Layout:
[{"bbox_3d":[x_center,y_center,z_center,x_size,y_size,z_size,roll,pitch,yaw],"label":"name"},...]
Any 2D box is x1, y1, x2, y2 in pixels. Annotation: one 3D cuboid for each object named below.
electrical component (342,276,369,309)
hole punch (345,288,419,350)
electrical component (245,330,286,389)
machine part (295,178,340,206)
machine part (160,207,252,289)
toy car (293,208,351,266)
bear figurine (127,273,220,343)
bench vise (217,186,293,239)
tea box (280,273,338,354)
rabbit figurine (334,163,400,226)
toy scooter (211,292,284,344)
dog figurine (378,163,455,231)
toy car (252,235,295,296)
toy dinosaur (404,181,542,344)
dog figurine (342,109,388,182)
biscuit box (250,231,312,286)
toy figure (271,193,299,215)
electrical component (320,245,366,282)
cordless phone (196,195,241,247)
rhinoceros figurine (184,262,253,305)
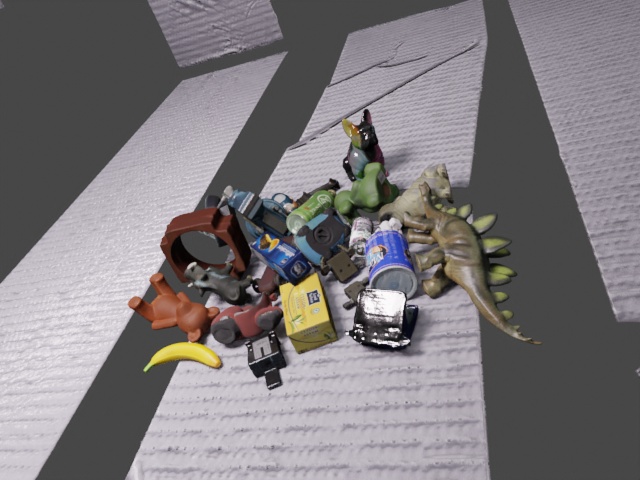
[{"bbox_3d":[0.084,0.120,1.222,0.094,0.021,0.063,-32,36,-13],"label":"electrical component"},{"bbox_3d":[0.134,0.166,1.095,0.142,0.092,0.115,4,73,28],"label":"hole punch"},{"bbox_3d":[-0.113,0.254,1.129,0.075,0.047,0.119,-21,33,2],"label":"electrical component"},{"bbox_3d":[-0.005,-0.138,1.609,0.139,0.039,0.084,-33,31,-13],"label":"machine part"},{"bbox_3d":[-0.295,0.022,1.406,0.202,0.200,0.087,-13,34,14],"label":"machine part"},{"bbox_3d":[-0.003,-0.004,1.368,0.162,0.109,0.103,-47,6,-29],"label":"toy car"},{"bbox_3d":[-0.351,0.169,1.308,0.196,0.131,0.120,6,49,44],"label":"bear figurine"},{"bbox_3d":[-0.185,-0.073,1.511,0.241,0.223,0.128,-169,100,-75],"label":"bench vise"},{"bbox_3d":[-0.028,0.159,1.192,0.098,0.068,0.170,-22,33,2],"label":"tea box"},{"bbox_3d":[0.111,-0.103,1.462,0.170,0.121,0.159,-18,38,39],"label":"rabbit figurine"},{"bbox_3d":[-0.159,0.171,1.240,0.184,0.075,0.135,-16,21,19],"label":"toy scooter"},{"bbox_3d":[0.238,-0.111,1.366,0.191,0.121,0.172,-11,36,17],"label":"dog figurine"},{"bbox_3d":[-0.104,0.064,1.376,0.089,0.053,0.202,-19,31,31],"label":"toy car"},{"bbox_3d":[0.301,0.036,1.130,0.199,0.104,0.472,-19,50,8],"label":"toy dinosaur"},{"bbox_3d":[0.118,-0.276,1.571,0.108,0.218,0.192,-24,35,-9],"label":"dog figurine"},{"bbox_3d":[-0.096,0.040,1.290,0.063,0.059,0.203,-41,31,-13],"label":"biscuit box"},{"bbox_3d":[-0.097,-0.092,1.583,0.155,0.057,0.064,41,107,51],"label":"toy figure"},{"bbox_3d":[0.050,0.057,1.291,0.102,0.078,0.045,-40,4,-17],"label":"electrical component"},{"bbox_3d":[-0.333,-0.068,1.596,0.184,0.146,0.089,18,44,40],"label":"cordless phone"},{"bbox_3d":[-0.253,0.109,1.332,0.191,0.073,0.112,22,30,30],"label":"rhinoceros figurine"}]
